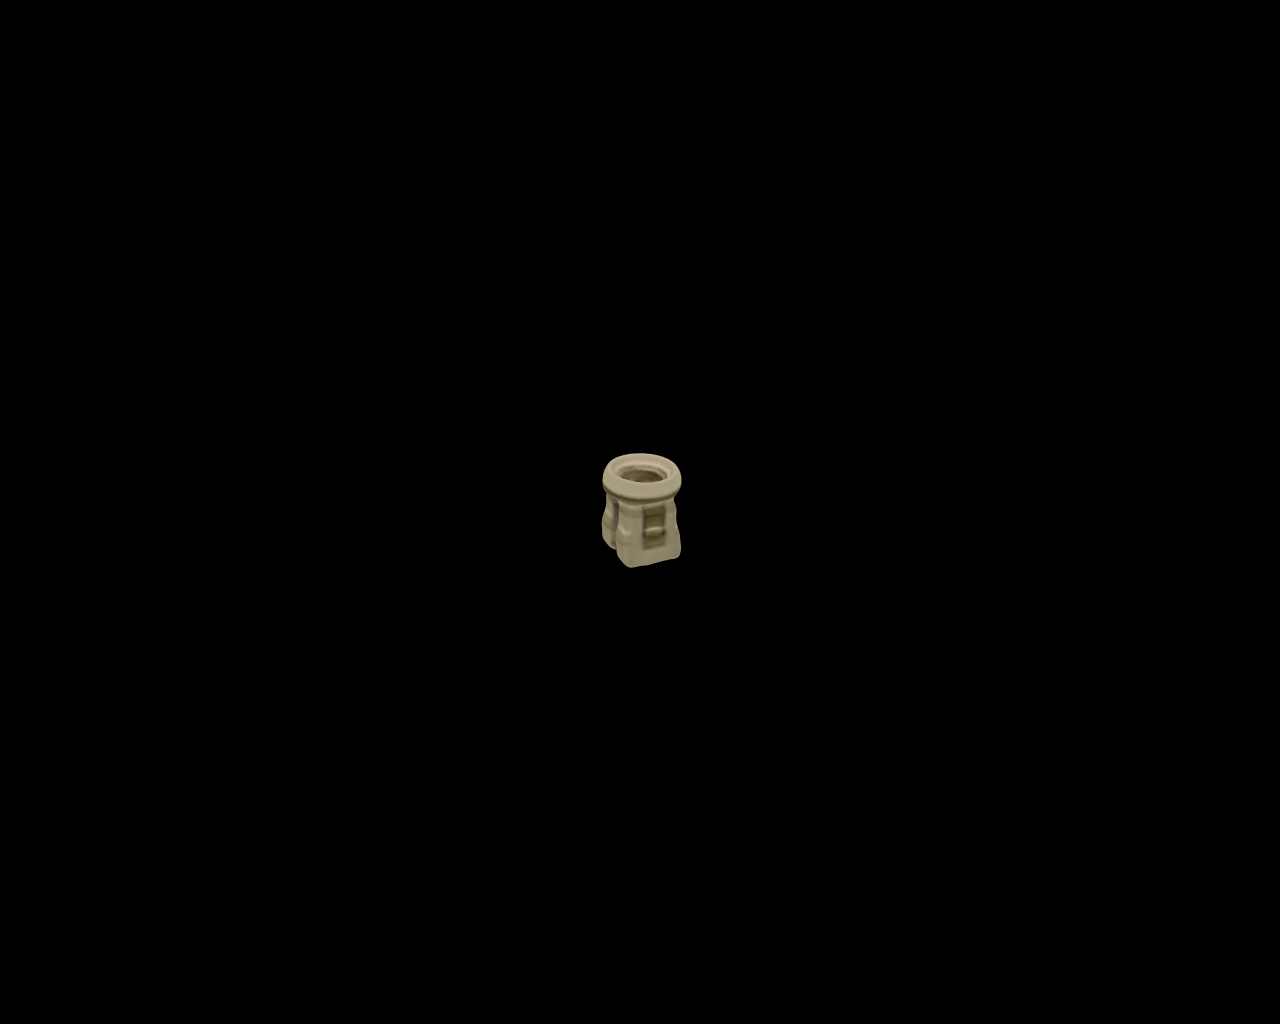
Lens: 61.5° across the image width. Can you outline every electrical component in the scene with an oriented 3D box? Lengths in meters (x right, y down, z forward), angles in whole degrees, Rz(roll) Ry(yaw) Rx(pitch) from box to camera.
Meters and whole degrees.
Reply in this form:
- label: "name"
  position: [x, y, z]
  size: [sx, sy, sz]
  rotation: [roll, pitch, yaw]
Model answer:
- label: "electrical component"
  position: [0.001, -0.003, 0.650]
  size: [0.048, 0.055, 0.066]
  rotation: [-11, 29, -21]
